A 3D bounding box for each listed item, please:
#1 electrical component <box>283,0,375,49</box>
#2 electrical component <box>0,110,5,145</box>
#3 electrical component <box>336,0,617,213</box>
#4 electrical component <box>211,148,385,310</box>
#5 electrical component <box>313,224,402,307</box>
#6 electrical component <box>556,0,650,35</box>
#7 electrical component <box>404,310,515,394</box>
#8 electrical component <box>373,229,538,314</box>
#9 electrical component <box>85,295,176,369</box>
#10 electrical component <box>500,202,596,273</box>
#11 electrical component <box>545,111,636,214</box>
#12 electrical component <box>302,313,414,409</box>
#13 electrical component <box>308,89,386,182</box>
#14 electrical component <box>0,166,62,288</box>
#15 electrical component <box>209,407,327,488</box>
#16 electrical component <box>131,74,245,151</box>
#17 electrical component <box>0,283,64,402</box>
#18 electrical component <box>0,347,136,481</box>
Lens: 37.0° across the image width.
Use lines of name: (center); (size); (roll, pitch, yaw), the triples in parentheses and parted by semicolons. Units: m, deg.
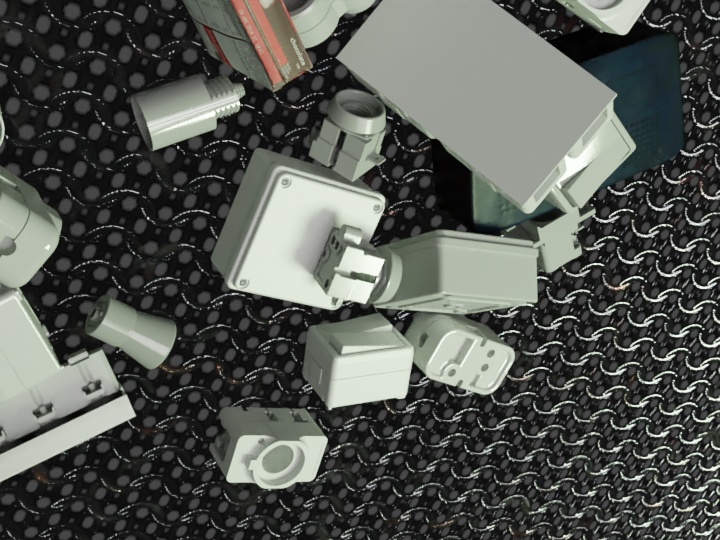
electrical component: (-0.008, -0.219, 0.811); (0.138, 0.052, 0.073); (-42, 153, -1)
electrical component: (-0.281, -0.104, 0.705); (0.079, 0.077, 0.043); (-3, 117, -28)
electrical component: (0.090, -0.142, 0.830); (0.105, 0.186, 0.060); (-50, 166, 4)
electrical component: (-0.051, -0.032, 0.886); (0.109, 0.056, 0.108); (14, 109, -34)
electrical component: (0.000, 0.000, 0.866); (0.055, 0.048, 0.066); (15, 108, -26)
electrical component: (0.218, -0.280, 0.879); (0.089, 0.061, 0.150); (31, 99, -17)
electrical component: (0.091, 0.074, 1.022); (0.095, 0.059, 0.053); (20, 105, -35)
electrical component: (0.082, 0.005, 0.943); (0.109, 0.109, 0.056); (6, 79, -31)
electrical component: (-0.187, 0.047, 0.865); (0.065, 0.044, 0.044); (31, 98, -32)
electrical component: (0.181, -0.036, 1.023); (0.081, 0.042, 0.063); (-29, 128, -12)
electrical component: (0.178, -0.103, 0.879); (0.096, 0.061, 0.062); (-45, 128, 0)
electrical component: (0.004, 0.079, 0.975); (0.096, 0.062, 0.061); (-5, 118, -26)
electrical component: (-0.007, -0.110, 0.859); (0.048, 0.066, 0.055); (-41, 158, -48)
electrical component: (-0.250, -0.032, 0.750); (0.053, 0.095, 0.059); (-49, 128, 3)
electrical component: (-0.082, 0.161, 0.976); (0.089, 0.056, 0.050); (6, 113, -32)
electrical component: (-0.125, -0.122, 0.803); (0.081, 0.043, 0.043); (-22, 125, -17)
electrical component: (-0.273, 0.041, 0.799); (0.061, 0.062, 0.096); (-29, 126, -13)
electrical component: (-0.248, 0.111, 0.847); (0.121, 0.079, 0.063); (-25, 96, -15)
